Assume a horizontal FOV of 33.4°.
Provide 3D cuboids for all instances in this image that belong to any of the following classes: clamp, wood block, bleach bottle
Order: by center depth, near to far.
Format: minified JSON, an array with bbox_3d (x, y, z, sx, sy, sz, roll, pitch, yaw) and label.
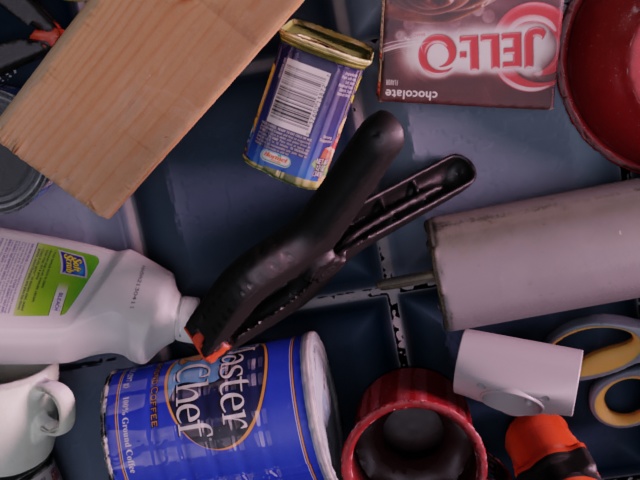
[{"bbox_3d":[-0.092,-0.121,0.629,0.090,0.090,0.206,38,120,-16],"label":"wood block"},{"bbox_3d":[-0.004,0.001,0.647,0.210,0.164,0.036,-38,71,9],"label":"clamp"},{"bbox_3d":[-0.255,-0.141,0.696,0.171,0.039,0.120,22,105,-1],"label":"clamp"},{"bbox_3d":[-0.200,0.044,0.709,0.251,0.068,0.102,9,59,1],"label":"bleach bottle"}]

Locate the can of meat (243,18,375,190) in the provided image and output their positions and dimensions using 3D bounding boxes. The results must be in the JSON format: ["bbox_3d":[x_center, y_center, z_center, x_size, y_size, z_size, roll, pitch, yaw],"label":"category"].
[{"bbox_3d":[-0.008,-0.085,0.658,0.057,0.102,0.084,20,106,-2],"label":"can of meat"}]

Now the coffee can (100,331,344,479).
[{"bbox_3d":[-0.062,0.124,0.712,0.140,0.102,0.103,-11,102,7],"label":"coffee can"}]

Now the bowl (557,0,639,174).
[{"bbox_3d":[0.230,-0.112,0.656,0.162,0.055,0.162,1,103,4],"label":"bowl"}]

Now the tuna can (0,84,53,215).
[{"bbox_3d":[-0.217,-0.061,0.715,0.086,0.033,0.086,1,104,4],"label":"tuna can"}]

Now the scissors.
[{"bbox_3d":[0.244,0.072,0.689,0.202,0.016,0.096,-14,113,28],"label":"scissors"}]

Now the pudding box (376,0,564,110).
[{"bbox_3d":[0.094,-0.130,0.670,0.113,0.039,0.090,3,104,3],"label":"pudding box"}]

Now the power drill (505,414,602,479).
[{"bbox_3d":[0.184,0.220,0.685,0.057,0.184,0.187,-23,110,6],"label":"power drill"}]

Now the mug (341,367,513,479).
[{"bbox_3d":[0.074,0.140,0.716,0.117,0.081,0.093,20,104,0],"label":"mug"}]

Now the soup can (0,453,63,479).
[{"bbox_3d":[-0.207,0.210,0.762,0.068,0.068,0.102,-15,101,8],"label":"soup can"}]
